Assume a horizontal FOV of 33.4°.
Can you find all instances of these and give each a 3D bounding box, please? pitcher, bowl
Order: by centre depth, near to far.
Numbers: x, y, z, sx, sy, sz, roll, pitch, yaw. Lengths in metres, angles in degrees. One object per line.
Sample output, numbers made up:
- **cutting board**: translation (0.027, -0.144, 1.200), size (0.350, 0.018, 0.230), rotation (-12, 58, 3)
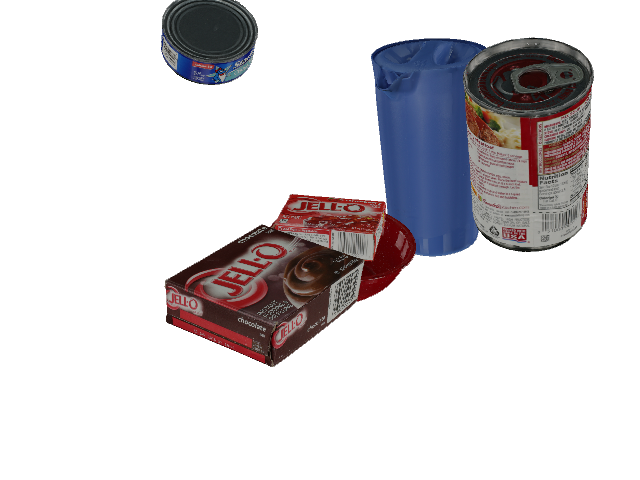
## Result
- **bowl**: translation (0.021, 0.020, 1.166), size (0.162, 0.055, 0.162), rotation (3, 32, -2)
- **pitcher**: translation (0.139, -0.113, 1.263), size (0.149, 0.243, 0.145), rotation (-4, 26, 0)

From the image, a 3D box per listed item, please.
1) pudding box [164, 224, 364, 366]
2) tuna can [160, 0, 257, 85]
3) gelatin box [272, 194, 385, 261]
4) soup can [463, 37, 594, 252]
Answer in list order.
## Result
- **pudding box**: translation (-0.037, 0.034, 0.727), size (0.090, 0.039, 0.113), rotation (20, 29, 27)
- **tuna can**: translation (-0.101, -0.182, 0.963), size (0.086, 0.086, 0.034), rotation (0, -34, -12)
- **gelatin box**: translation (0.008, -0.013, 0.929), size (0.089, 0.030, 0.073), rotation (6, 24, 9)
- **soup can**: translation (0.117, -0.052, 0.597), size (0.068, 0.102, 0.068), rotation (-6, 43, 6)
